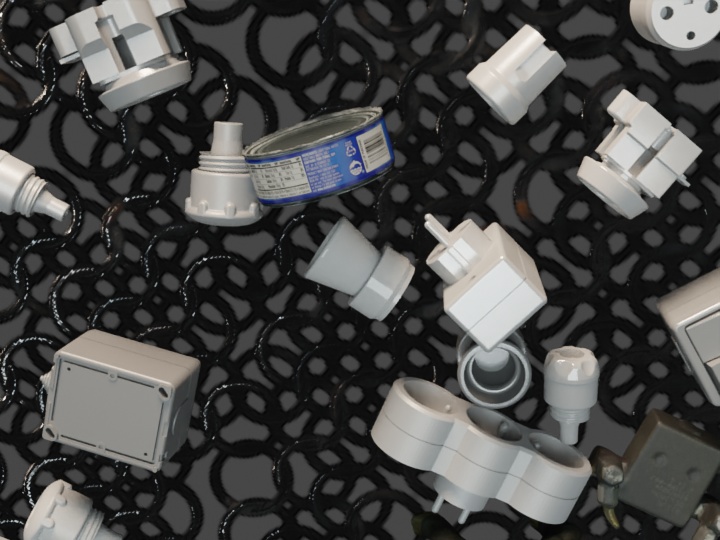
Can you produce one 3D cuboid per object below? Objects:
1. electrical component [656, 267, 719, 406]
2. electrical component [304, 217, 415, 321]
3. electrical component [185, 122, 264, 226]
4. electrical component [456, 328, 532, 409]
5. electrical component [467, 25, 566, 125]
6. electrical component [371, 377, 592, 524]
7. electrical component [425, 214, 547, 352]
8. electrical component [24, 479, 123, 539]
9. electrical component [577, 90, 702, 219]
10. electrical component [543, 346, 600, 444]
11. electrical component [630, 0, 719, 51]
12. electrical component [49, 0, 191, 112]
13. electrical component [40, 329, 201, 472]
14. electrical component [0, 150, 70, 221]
[{"bbox_3d":[0.239,0.031,0.651,0.096,0.061,0.061,-29,102,11],"label":"electrical component"},{"bbox_3d":[0.000,0.000,0.667,0.055,0.045,0.045,33,105,-6],"label":"electrical component"},{"bbox_3d":[-0.082,-0.059,0.657,0.048,0.048,0.062,5,100,3],"label":"electrical component"},{"bbox_3d":[0.083,0.056,0.671,0.045,0.055,0.045,1,106,4],"label":"electrical component"},{"bbox_3d":[0.092,-0.115,0.631,0.046,0.040,0.040,-44,99,8],"label":"electrical component"},{"bbox_3d":[0.071,0.130,0.694,0.138,0.052,0.073,23,107,-2],"label":"electrical component"},{"bbox_3d":[0.066,-0.004,0.641,0.076,0.083,0.047,44,104,-9],"label":"electrical component"},{"bbox_3d":[-0.193,0.175,0.731,0.062,0.048,0.048,30,106,-12],"label":"electrical component"},{"bbox_3d":[0.163,-0.064,0.638,0.066,0.048,0.055,39,97,-7],"label":"electrical component"},{"bbox_3d":[0.134,0.082,0.686,0.035,0.035,0.061,0,109,4],"label":"electrical component"},{"bbox_3d":[0.180,-0.148,0.607,0.045,0.055,0.045,1,106,4],"label":"electrical component"},{"bbox_3d":[-0.134,-0.129,0.633,0.078,0.058,0.057,-20,101,9],"label":"electrical component"},{"bbox_3d":[-0.158,0.080,0.695,0.096,0.061,0.061,15,106,8],"label":"electrical component"},{"bbox_3d":[-0.212,-0.049,0.673,0.061,0.035,0.035,27,106,-6],"label":"electrical component"}]
